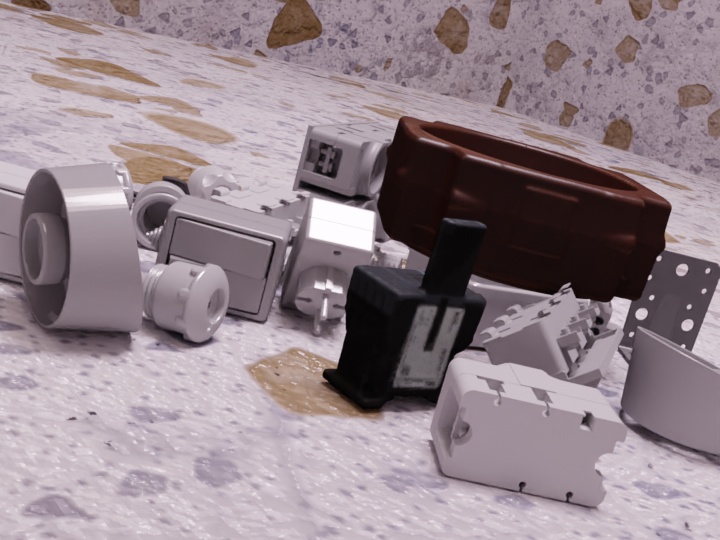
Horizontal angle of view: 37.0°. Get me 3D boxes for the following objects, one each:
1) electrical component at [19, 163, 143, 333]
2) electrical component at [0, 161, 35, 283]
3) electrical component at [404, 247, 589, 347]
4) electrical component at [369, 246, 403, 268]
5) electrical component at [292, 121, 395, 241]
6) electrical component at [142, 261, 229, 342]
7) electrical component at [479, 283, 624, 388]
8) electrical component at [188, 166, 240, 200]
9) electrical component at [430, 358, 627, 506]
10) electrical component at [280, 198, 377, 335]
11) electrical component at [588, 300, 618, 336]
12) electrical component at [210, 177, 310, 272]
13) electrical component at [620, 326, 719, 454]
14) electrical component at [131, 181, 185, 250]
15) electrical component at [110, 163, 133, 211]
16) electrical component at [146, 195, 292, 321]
[{"bbox_3d":[-0.156,-0.012,0.614,0.064,0.099,0.099,-2,21,-35],"label":"electrical component"},{"bbox_3d":[-0.211,-0.027,0.681,0.096,0.061,0.061,15,14,0],"label":"electrical component"},{"bbox_3d":[0.101,0.019,0.840,0.109,0.056,0.109,8,15,-27],"label":"electrical component"},{"bbox_3d":[0.000,0.000,0.836,0.081,0.043,0.043,17,14,9],"label":"electrical component"},{"bbox_3d":[-0.001,-0.081,1.025,0.060,0.105,0.186,19,14,15],"label":"electrical component"},{"bbox_3d":[-0.114,0.015,0.656,0.062,0.048,0.048,13,12,20],"label":"electrical component"},{"bbox_3d":[0.120,0.053,0.688,0.079,0.063,0.121,-24,0,21],"label":"electrical component"},{"bbox_3d":[-0.138,-0.075,0.986,0.043,0.043,0.062,6,15,-32],"label":"electrical component"},{"bbox_3d":[0.088,0.085,0.581,0.089,0.050,0.055,13,15,-7],"label":"electrical component"},{"bbox_3d":[-0.024,0.008,0.737,0.047,0.083,0.075,13,52,-10],"label":"electrical component"},{"bbox_3d":[0.181,0.037,0.883,0.066,0.048,0.055,18,22,12],"label":"electrical component"},{"bbox_3d":[-0.081,-0.031,0.831,0.079,0.063,0.121,18,14,12],"label":"electrical component"},{"bbox_3d":[0.224,0.080,0.717,0.099,0.064,0.099,14,14,-4],"label":"electrical component"},{"bbox_3d":[-0.155,-0.043,0.839,0.045,0.045,0.055,12,13,-13],"label":"electrical component"},{"bbox_3d":[-0.214,-0.062,0.854,0.062,0.048,0.048,-1,20,-30],"label":"electrical component"},{"bbox_3d":[-0.100,-0.010,0.729,0.096,0.061,0.061,15,14,-3],"label":"electrical component"}]
